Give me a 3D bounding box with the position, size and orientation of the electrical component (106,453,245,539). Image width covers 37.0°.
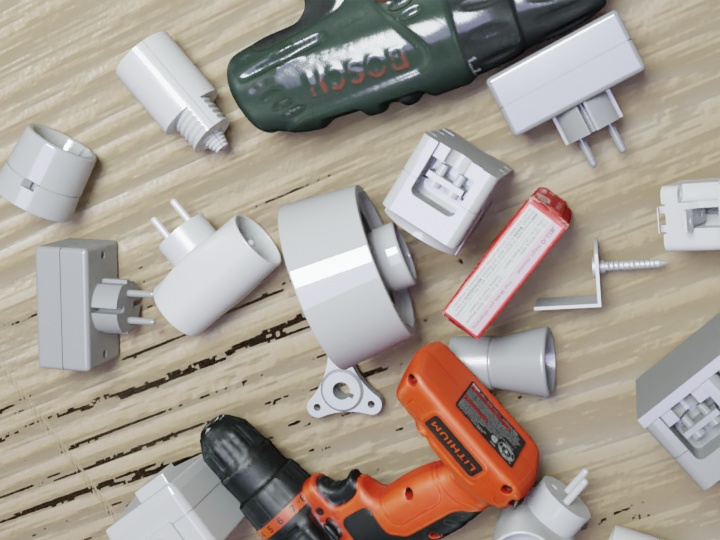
[{"bbox_3d":[-0.122,0.164,0.714,0.062,0.096,0.061,-37,89,16],"label":"electrical component"}]

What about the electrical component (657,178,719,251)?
[{"bbox_3d":[0.209,-0.033,0.617,0.064,0.081,0.042,0,100,36],"label":"electrical component"}]

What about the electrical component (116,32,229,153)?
[{"bbox_3d":[-0.115,-0.109,0.695,0.043,0.043,0.081,-41,88,16],"label":"electrical component"}]

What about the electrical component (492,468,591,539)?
[{"bbox_3d":[0.115,0.155,0.665,0.043,0.077,0.079,38,105,5],"label":"electrical component"}]

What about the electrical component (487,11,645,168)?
[{"bbox_3d":[0.130,-0.099,0.636,0.083,0.047,0.075,-27,93,16],"label":"electrical component"}]

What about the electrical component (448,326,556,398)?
[{"bbox_3d":[0.087,0.058,0.676,0.065,0.044,0.044,-3,98,19],"label":"electrical component"}]

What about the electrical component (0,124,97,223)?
[{"bbox_3d":[-0.209,-0.066,0.720,0.055,0.055,0.047,31,101,7],"label":"electrical component"}]

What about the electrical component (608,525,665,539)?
[{"bbox_3d":[0.174,0.191,0.669,0.047,0.055,0.055,19,103,14],"label":"electrical component"}]

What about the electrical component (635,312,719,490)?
[{"bbox_3d":[0.236,0.050,0.612,0.150,0.089,0.061,-43,87,16],"label":"electrical component"}]

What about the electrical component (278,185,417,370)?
[{"bbox_3d":[0.000,0.000,0.655,0.060,0.108,0.108,-21,94,10],"label":"electrical component"}]

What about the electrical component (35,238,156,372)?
[{"bbox_3d":[-0.174,0.024,0.729,0.076,0.047,0.083,3,100,13],"label":"electrical component"}]

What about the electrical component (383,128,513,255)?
[{"bbox_3d":[0.052,-0.047,0.641,0.050,0.089,0.055,33,105,7],"label":"electrical component"}]

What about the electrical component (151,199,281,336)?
[{"bbox_3d":[-0.105,-0.010,0.709,0.077,0.044,0.079,-40,88,16],"label":"electrical component"}]
